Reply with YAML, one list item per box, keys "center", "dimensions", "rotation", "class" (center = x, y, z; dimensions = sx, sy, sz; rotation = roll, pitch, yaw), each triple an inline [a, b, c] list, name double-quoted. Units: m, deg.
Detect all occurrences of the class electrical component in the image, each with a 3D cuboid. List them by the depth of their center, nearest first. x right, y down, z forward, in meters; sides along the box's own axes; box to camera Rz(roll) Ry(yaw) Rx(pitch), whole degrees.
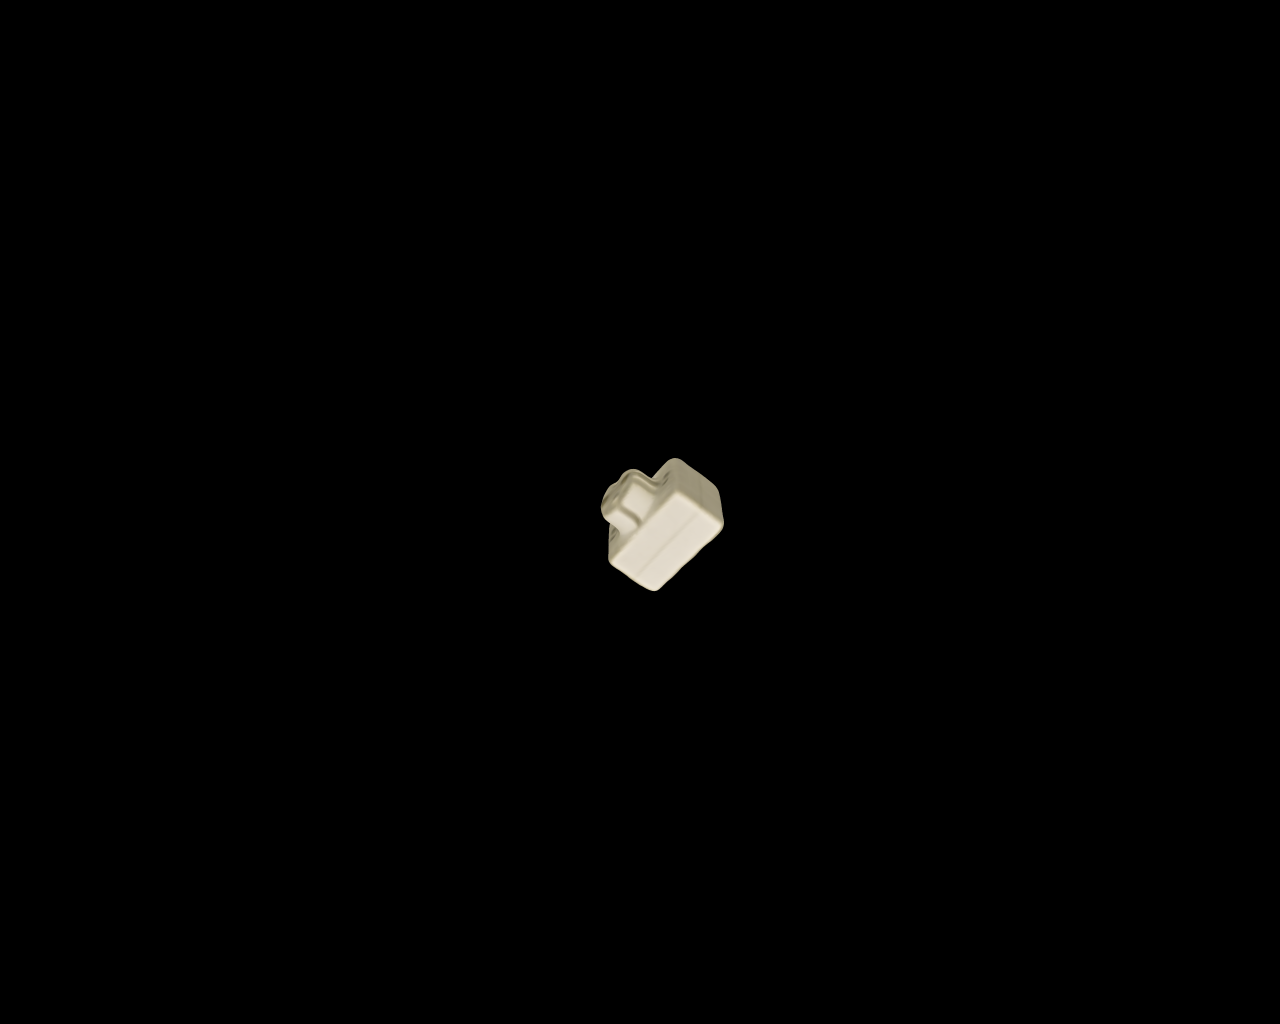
- center: [0.001, -0.003, 0.650]
  dimensions: [0.076, 0.065, 0.047]
  rotation: [36, 24, -18]
  class: "electrical component"
